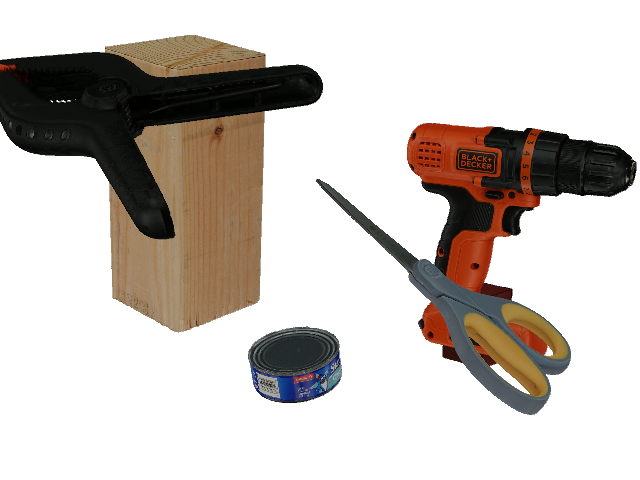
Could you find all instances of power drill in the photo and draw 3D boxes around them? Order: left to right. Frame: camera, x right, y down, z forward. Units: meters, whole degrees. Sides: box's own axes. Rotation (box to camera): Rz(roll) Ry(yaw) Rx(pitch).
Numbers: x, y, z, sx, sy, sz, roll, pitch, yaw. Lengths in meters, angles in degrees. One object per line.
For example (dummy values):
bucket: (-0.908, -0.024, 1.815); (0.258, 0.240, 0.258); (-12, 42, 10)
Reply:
power drill: (0.156, 0.000, 0.871); (0.185, 0.188, 0.057); (10, 15, 27)

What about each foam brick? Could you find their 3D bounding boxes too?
foam brick: (0.163, 0.086, 1.108); (0.053, 0.078, 0.051); (11, 17, 41)

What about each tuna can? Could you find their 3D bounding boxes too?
tuna can: (-0.023, 0.116, 0.995); (0.086, 0.034, 0.086); (-6, 24, 3)

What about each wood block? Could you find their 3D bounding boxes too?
wood block: (-0.105, -0.047, 0.835); (0.090, 0.206, 0.090); (22, 29, 39)

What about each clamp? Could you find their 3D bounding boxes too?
clamp: (-0.114, -0.080, 0.643); (0.210, 0.036, 0.164); (22, 45, 31)

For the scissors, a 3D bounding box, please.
scissors: (0.084, 0.026, 0.677); (0.096, 0.016, 0.202); (-6, 48, -43)
